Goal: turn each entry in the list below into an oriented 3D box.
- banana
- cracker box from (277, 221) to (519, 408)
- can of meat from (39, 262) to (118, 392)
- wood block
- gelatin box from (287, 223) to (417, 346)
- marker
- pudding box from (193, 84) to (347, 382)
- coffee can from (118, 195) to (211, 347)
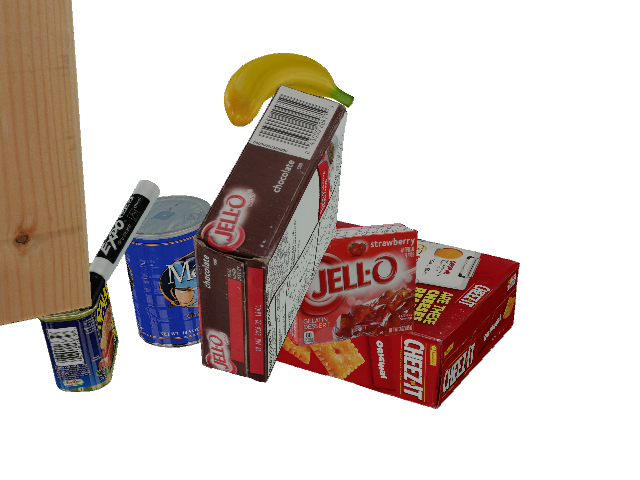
[{"bbox_3d":[-0.038,-0.143,0.980,0.070,0.037,0.197,36,29,20],"label":"banana"},{"bbox_3d":[0.041,0.055,0.920,0.214,0.072,0.163,14,28,28],"label":"cracker box"},{"bbox_3d":[-0.225,0.081,0.999,0.057,0.084,0.102,-6,26,0],"label":"can of meat"},{"bbox_3d":[-0.191,-0.063,0.606,0.090,0.206,0.090,-11,27,-27],"label":"wood block"},{"bbox_3d":[0.020,0.029,0.722,0.089,0.073,0.030,-5,15,-21],"label":"gelatin box"},{"bbox_3d":[-0.156,0.003,0.816,0.020,0.121,0.020,17,-34,12],"label":"marker"},{"bbox_3d":[-0.023,-0.004,0.508,0.039,0.113,0.090,17,-41,11],"label":"pudding box"},{"bbox_3d":[-0.164,0.033,1.192,0.103,0.140,0.103,-5,25,2],"label":"coffee can"}]
